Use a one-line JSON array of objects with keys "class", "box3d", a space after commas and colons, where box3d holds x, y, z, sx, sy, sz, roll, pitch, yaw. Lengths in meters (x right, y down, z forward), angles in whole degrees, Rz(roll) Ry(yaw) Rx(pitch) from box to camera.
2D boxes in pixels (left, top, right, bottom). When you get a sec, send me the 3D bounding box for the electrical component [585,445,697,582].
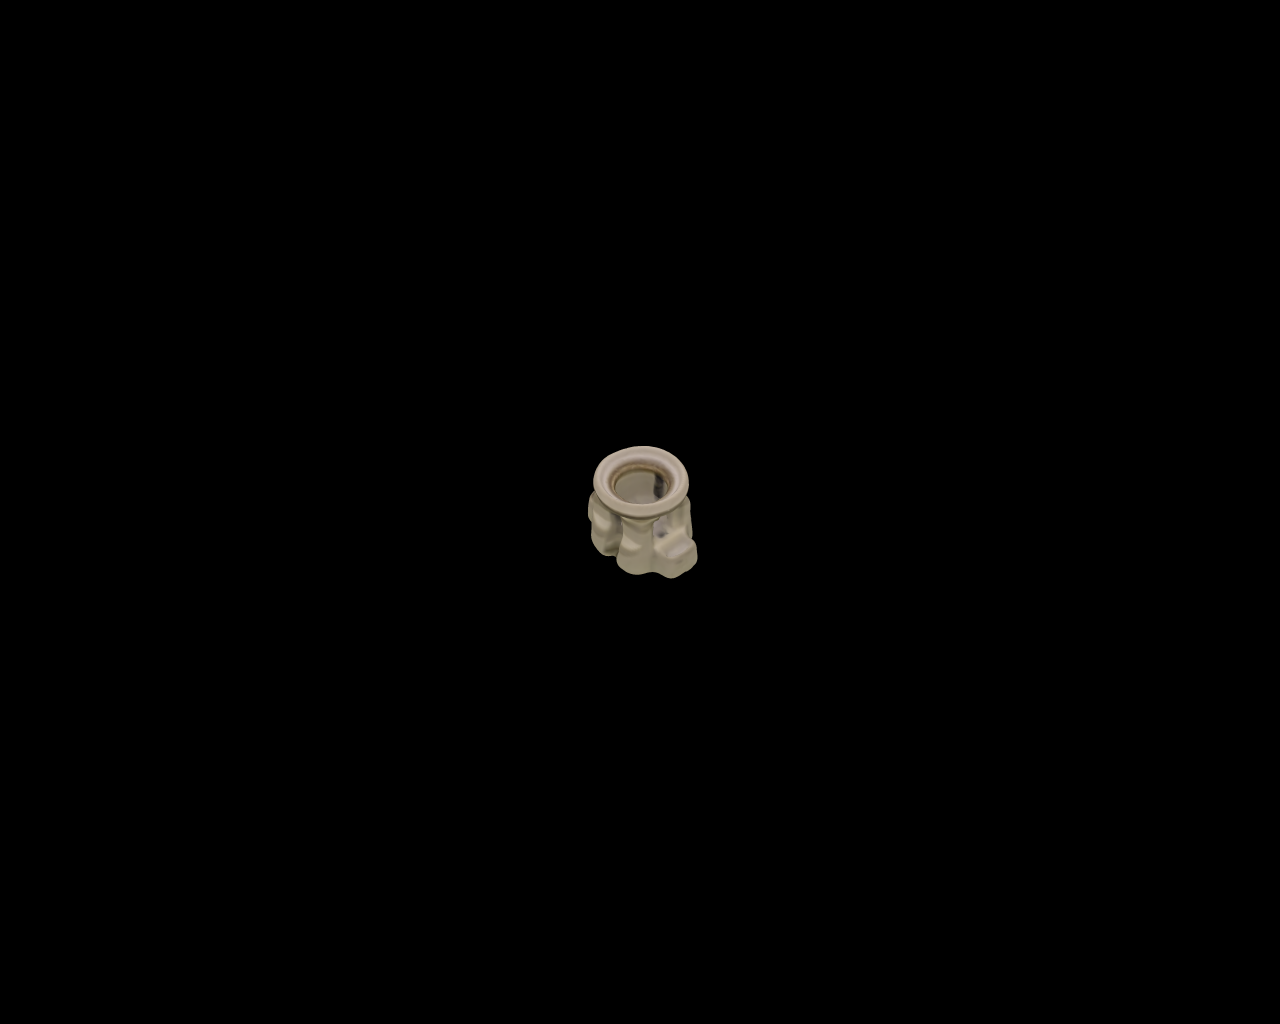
[{"class": "electrical component", "box3d": [0.001, -0.003, 0.650, 0.058, 0.056, 0.078, -33, 54, -29]}]
